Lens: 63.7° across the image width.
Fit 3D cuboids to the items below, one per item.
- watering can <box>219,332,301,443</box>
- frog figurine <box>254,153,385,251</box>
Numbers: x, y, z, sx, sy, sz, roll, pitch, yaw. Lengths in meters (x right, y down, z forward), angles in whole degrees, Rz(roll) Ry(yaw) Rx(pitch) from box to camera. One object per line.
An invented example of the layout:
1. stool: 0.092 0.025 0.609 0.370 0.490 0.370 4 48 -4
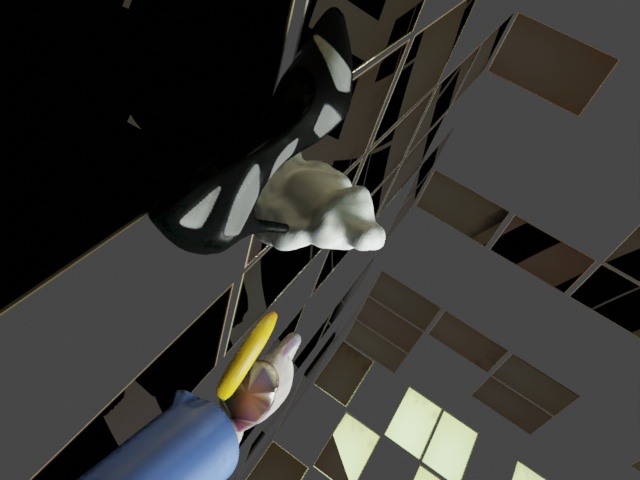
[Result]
1. watering can: -0.146 0.351 1.095 0.104 0.348 0.223 31 180 13
2. frog figurine: 0.002 -0.030 0.588 0.160 0.139 0.120 33 124 12
